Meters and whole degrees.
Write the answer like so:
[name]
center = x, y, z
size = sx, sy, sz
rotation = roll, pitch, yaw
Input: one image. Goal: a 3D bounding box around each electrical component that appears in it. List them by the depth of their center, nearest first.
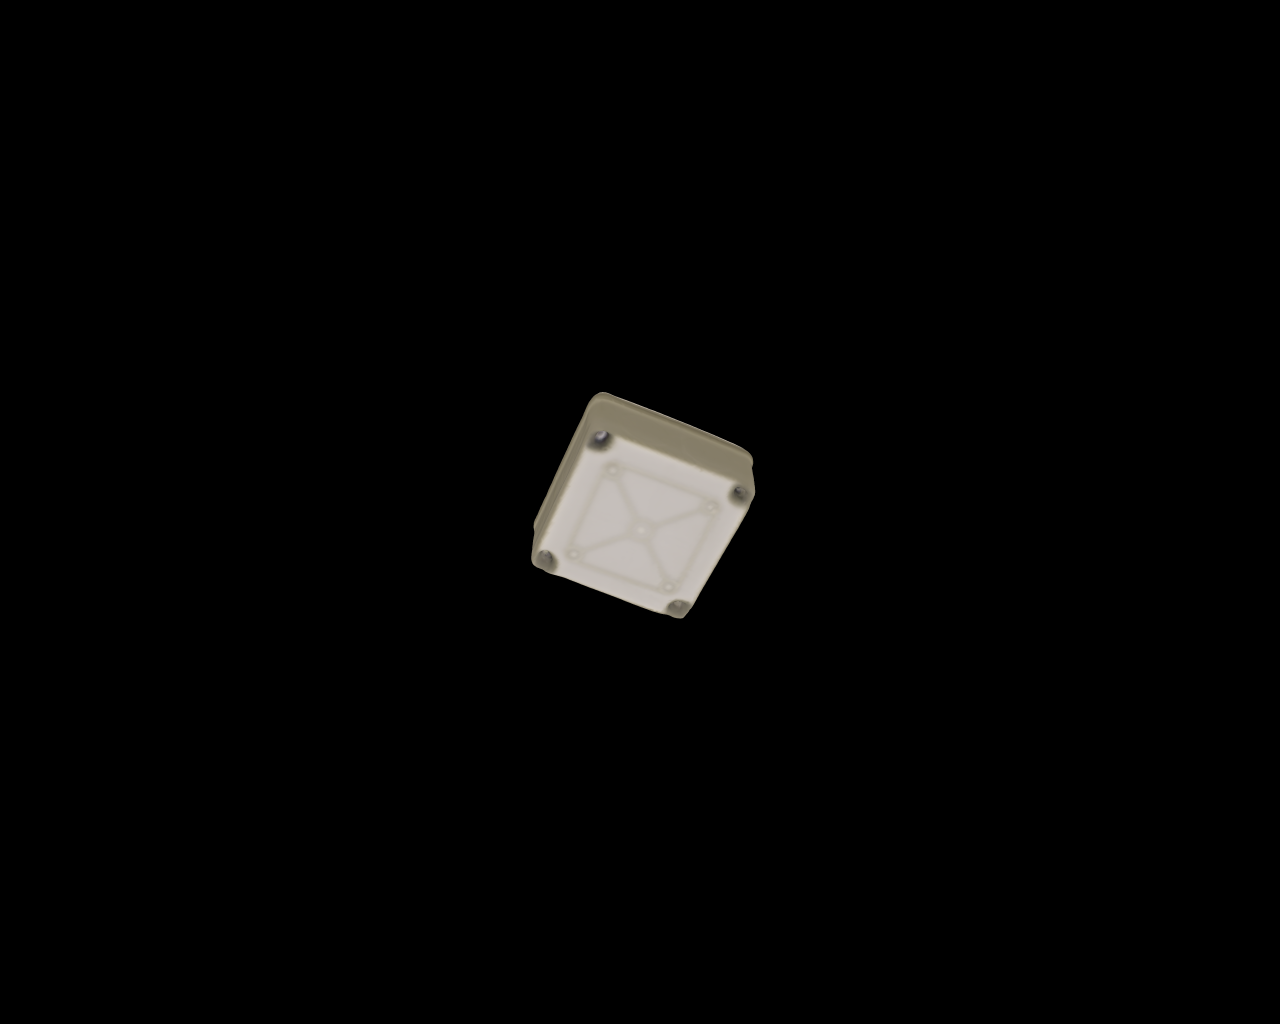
[electrical component]
center = 0.001, -0.003, 0.650
size = 0.109, 0.108, 0.056
rotation = 21, 28, -12
